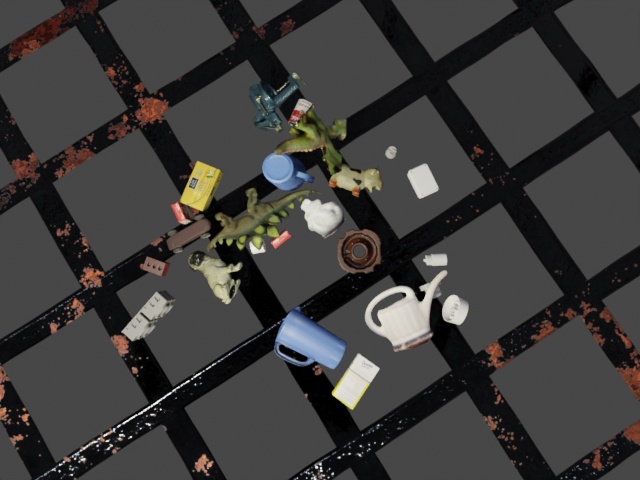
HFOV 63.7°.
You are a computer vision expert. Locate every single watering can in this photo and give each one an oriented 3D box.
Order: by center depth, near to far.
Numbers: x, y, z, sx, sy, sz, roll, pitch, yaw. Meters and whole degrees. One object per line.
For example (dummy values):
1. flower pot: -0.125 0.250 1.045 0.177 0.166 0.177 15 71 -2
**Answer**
1. watering can: 0.333 0.261 1.838 0.345 0.104 0.225 -27 83 16

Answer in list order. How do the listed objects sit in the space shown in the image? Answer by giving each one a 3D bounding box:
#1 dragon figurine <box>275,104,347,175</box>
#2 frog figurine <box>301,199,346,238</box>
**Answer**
1. dragon figurine: -0.004 -0.337 1.836 0.241 0.120 0.420 43 46 -15
2. frog figurine: 0.006 -0.095 1.895 0.136 0.124 0.159 -42 97 17
